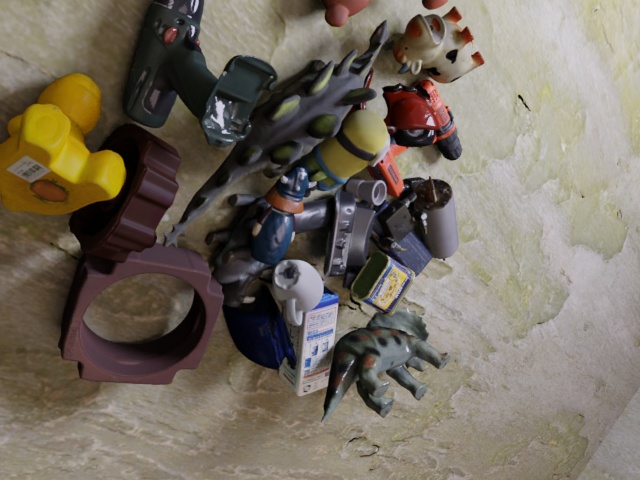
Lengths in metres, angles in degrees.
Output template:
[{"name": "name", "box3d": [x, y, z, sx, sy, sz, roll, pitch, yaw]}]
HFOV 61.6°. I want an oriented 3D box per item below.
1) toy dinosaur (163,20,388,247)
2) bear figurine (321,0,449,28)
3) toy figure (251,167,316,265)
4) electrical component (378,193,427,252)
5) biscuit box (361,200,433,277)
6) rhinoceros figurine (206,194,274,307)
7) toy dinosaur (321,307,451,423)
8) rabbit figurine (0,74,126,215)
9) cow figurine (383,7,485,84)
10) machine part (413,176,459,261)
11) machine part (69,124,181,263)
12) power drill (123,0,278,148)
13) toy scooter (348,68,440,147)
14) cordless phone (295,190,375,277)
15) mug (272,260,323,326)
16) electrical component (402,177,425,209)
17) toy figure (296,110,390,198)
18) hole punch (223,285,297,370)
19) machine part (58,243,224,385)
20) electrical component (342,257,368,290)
[{"name": "toy dinosaur", "box3d": [-0.045, -0.157, 0.741, 0.105, 0.199, 0.471, 45, 76, -14]}, {"name": "bear figurine", "box3d": [0.087, -0.383, 0.802, 0.196, 0.120, 0.132, -30, 168, 7]}, {"name": "toy figure", "box3d": [-0.059, -0.039, 0.792, 0.064, 0.058, 0.154, -5, 121, -59]}, {"name": "electrical component", "box3d": [0.149, -0.027, 0.971, 0.102, 0.045, 0.078, -37, 129, -17]}, {"name": "biscuit box", "box3d": [0.143, -0.004, 1.047, 0.063, 0.059, 0.202, -50, 130, -6]}, {"name": "rhinoceros figurine", "box3d": [-0.121, 0.016, 0.868, 0.112, 0.073, 0.190, 16, 100, -50]}, {"name": "toy dinosaur", "box3d": [0.104, 0.223, 1.027, 0.404, 0.192, 0.131, 2, 117, -45]}, {"name": "rabbit figurine", "box3d": [-0.303, -0.115, 0.632, 0.162, 0.173, 0.121, -27, 141, 35]}, {"name": "cow figurine", "box3d": [0.189, -0.316, 0.892, 0.127, 0.085, 0.195, -34, 162, 22]}, {"name": "machine part", "box3d": [0.230, -0.038, 1.059, 0.079, 0.079, 0.243, -41, 142, -12]}, {"name": "machine part", "box3d": [-0.246, -0.060, 0.677, 0.056, 0.180, 0.179, 27, 95, -44]}, {"name": "power drill", "box3d": [-0.148, -0.223, 0.644, 0.086, 0.207, 0.232, 3, 122, -60]}, {"name": "toy scooter", "box3d": [0.108, -0.223, 0.888, 0.184, 0.075, 0.135, 2, 93, 2]}, {"name": "cordless phone", "box3d": [-0.002, -0.002, 0.905, 0.184, 0.089, 0.146, -13, 120, -43]}, {"name": "mug", "box3d": [-0.045, 0.081, 0.880, 0.107, 0.081, 0.109, 61, 35, -67]}, {"name": "electrical component", "box3d": [0.184, -0.090, 1.058, 0.094, 0.021, 0.063, -12, 118, -34]}, {"name": "toy figure", "box3d": [0.028, -0.131, 0.840, 0.089, 0.180, 0.082, 17, 57, -49]}, {"name": "hole punch", "box3d": [-0.103, 0.157, 0.920, 0.092, 0.116, 0.142, -19, 121, -17]}, {"name": "machine part", "box3d": [-0.258, 0.104, 0.782, 0.201, 0.087, 0.201, 13, 110, -31]}, {"name": "electrical component", "box3d": [0.084, 0.072, 1.049, 0.119, 0.048, 0.074, -3, 113, -34]}]
